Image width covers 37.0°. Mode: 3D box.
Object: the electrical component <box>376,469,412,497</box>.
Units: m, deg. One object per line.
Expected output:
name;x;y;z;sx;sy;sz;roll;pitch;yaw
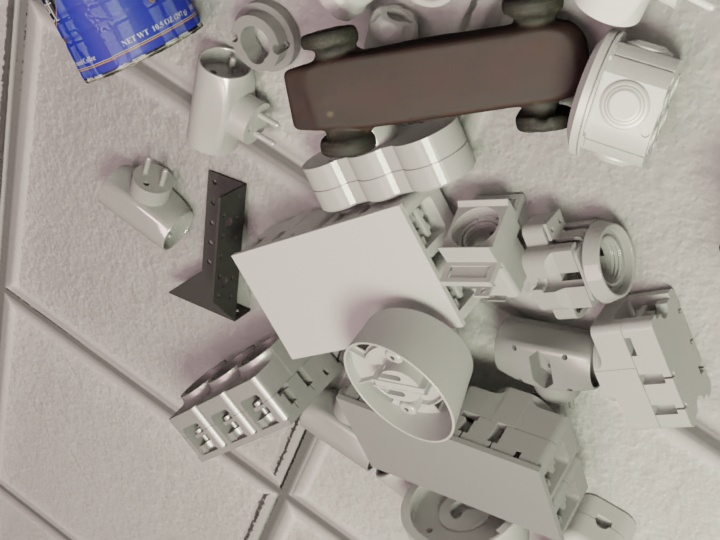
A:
electrical component;0.051;0.197;0.989;0.044;0.044;0.065;-27;108;44

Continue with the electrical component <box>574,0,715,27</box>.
electrical component;0.174;-0.177;0.623;0.079;0.043;0.077;31;134;13

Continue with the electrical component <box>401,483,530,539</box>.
electrical component;0.095;0.221;0.930;0.108;0.108;0.060;5;129;33

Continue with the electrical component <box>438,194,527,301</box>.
electrical component;0.094;-0.014;0.783;0.042;0.081;0.063;2;144;36

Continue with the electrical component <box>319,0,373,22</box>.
electrical component;-0.002;-0.199;0.739;0.046;0.040;0.040;-27;103;39

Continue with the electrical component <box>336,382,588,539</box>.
electrical component;0.085;0.139;0.878;0.186;0.060;0.105;16;146;33

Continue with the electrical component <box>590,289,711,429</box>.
electrical component;0.206;0.065;0.772;0.056;0.050;0.089;-10;114;40

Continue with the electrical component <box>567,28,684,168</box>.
electrical component;0.162;-0.103;0.661;0.051;0.080;0.080;21;131;16

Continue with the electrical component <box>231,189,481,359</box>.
electrical component;0.000;0.000;0.867;0.186;0.060;0.105;-14;112;42

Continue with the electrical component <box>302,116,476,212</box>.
electrical component;0.013;-0.094;0.795;0.138;0.052;0.073;-10;115;39

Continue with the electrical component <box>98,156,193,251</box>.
electrical component;-0.189;-0.068;0.967;0.077;0.043;0.079;36;135;9

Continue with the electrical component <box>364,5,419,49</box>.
electrical component;0.019;-0.154;0.759;0.035;0.035;0.061;32;137;13

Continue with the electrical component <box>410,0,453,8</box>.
electrical component;0.053;-0.200;0.691;0.055;0.047;0.055;19;130;24

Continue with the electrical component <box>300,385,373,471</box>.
electrical component;-0.008;0.132;0.981;0.077;0.043;0.079;32;127;18

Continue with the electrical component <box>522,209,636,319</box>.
electrical component;0.155;-0.004;0.754;0.057;0.058;0.078;-7;117;42

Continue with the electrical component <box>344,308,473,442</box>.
electrical component;0.036;0.079;0.810;0.099;0.064;0.099;18;139;16

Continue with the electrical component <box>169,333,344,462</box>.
electrical component;-0.101;0.112;1.001;0.150;0.089;0.061;-29;102;45

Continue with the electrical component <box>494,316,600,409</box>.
electrical component;0.150;0.076;0.826;0.077;0.043;0.079;9;132;31

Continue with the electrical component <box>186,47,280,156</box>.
electrical component;-0.098;-0.126;0.859;0.079;0.043;0.077;31;134;14

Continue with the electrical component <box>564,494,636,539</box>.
electrical component;0.188;0.245;0.910;0.054;0.059;0.095;29;134;16
